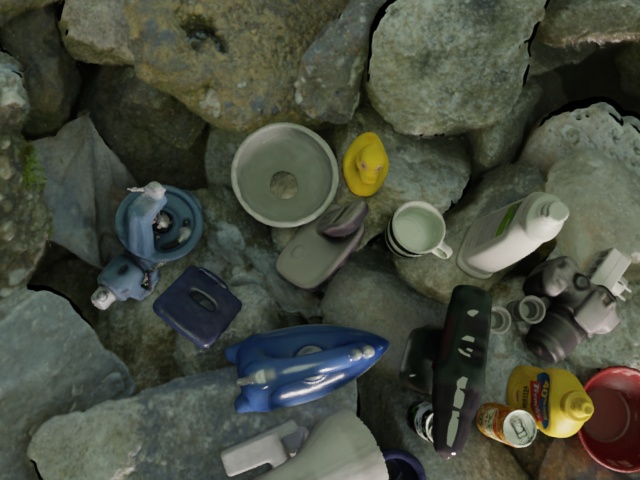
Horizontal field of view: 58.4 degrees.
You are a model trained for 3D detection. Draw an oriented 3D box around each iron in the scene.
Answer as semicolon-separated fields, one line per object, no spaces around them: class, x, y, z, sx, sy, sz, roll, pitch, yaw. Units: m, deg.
iron;-0.006;0.177;0.833;0.258;0.141;0.118;-12;82;-9

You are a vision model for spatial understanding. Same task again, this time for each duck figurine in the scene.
duck figurine;0.079;-0.130;0.924;0.077;0.086;0.104;8;79;-5

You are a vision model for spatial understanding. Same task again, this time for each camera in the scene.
camera;0.387;0.118;0.912;0.137;0.100;0.143;-42;87;-12

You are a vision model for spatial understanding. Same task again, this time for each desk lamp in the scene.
desk lamp;-0.027;0.312;0.770;0.203;0.213;0.118;-22;83;-10

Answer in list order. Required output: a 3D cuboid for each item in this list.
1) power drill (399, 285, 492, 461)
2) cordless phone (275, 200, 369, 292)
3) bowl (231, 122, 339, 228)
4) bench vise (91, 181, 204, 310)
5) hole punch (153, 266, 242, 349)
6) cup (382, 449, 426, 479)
power drill;0.180;0.182;0.820;0.075;0.208;0.230;17;79;-3
cordless phone;0.008;0.003;0.842;0.094;0.185;0.148;36;78;1
bowl;-0.057;-0.095;0.908;0.167;0.074;0.167;1;80;-7
bench vise;-0.236;0.006;0.794;0.121;0.219;0.207;17;79;-3
hole punch;-0.180;0.097;0.851;0.108;0.091;0.101;37;78;1
cup;0.106;0.359;0.839;0.092;0.095;0.118;-24;84;-10
